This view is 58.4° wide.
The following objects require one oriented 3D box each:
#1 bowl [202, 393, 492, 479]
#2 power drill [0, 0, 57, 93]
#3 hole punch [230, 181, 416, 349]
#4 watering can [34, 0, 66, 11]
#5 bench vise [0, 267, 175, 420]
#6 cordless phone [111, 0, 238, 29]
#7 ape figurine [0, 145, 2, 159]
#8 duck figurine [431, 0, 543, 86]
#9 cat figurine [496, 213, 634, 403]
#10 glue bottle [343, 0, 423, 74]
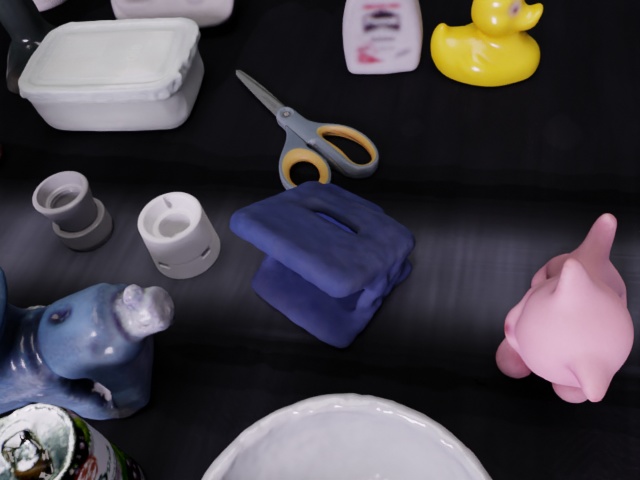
[{"bbox_3d":[0.015,0.170,0.292,0.167,0.075,0.167,-4,54,5],"label":"bowl"},{"bbox_3d":[-0.326,-0.258,0.568,0.075,0.209,0.229,-19,54,-6],"label":"power drill"},{"bbox_3d":[0.004,0.001,0.407,0.108,0.091,0.101,30,63,26],"label":"hole punch"},{"bbox_3d":[-0.374,-0.388,0.678,0.101,0.194,0.172,-7,53,3],"label":"watering can"},{"bbox_3d":[-0.202,0.036,0.329,0.207,0.220,0.121,-25,55,-10],"label":"bench vise"},{"bbox_3d":[-0.169,-0.319,0.606,0.147,0.185,0.094,-2,54,6],"label":"cordless phone"},{"bbox_3d":[-0.348,-0.097,0.525,0.076,0.092,0.077,-12,53,-1],"label":"ape figurine"},{"bbox_3d":[0.157,-0.200,0.537,0.104,0.086,0.077,7,55,13],"label":"duck figurine"},{"bbox_3d":[0.152,0.041,0.342,0.067,0.118,0.128,22,60,22],"label":"cat figurine"},{"bbox_3d":[0.055,-0.231,0.519,0.078,0.173,0.037,-4,54,5],"label":"glue bottle"}]
